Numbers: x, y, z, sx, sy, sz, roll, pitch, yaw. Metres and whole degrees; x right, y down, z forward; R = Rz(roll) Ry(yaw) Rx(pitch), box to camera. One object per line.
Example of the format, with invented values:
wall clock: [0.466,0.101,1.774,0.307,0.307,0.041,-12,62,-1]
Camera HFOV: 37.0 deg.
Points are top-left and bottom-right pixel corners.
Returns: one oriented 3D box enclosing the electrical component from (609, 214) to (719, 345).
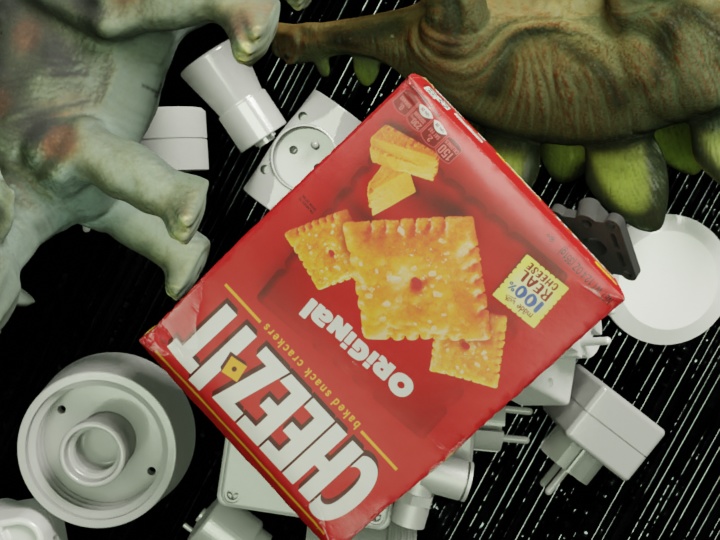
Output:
electrical component: [0.187,0.004,0.677,0.080,0.051,0.080,0,94,0]

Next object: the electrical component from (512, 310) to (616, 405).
electrical component: [0.120,0.036,0.650,0.047,0.076,0.083,29,65,-38]

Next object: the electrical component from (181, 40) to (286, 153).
electrical component: [-0.076,-0.107,0.674,0.044,0.044,0.065,-33,98,2]

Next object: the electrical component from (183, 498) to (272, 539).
electrical component: [-0.075,0.179,0.695,0.078,0.040,0.040,38,93,-3]

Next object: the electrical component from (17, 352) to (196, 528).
electrical component: [-0.162,0.110,0.680,0.108,0.060,0.108,0,94,0]

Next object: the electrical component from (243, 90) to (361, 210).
electrical component: [-0.019,-0.059,0.675,0.079,0.044,0.077,36,93,-2]

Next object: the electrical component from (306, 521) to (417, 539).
electrical component: [0.005,0.181,0.693,0.081,0.043,0.043,6,94,-1]

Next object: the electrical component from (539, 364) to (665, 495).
electrical component: [0.138,0.107,0.668,0.047,0.083,0.075,38,93,-3]

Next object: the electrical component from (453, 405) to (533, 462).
electrical component: [0.072,0.096,0.685,0.076,0.047,0.083,6,94,0]

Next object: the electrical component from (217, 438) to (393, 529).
electrical component: [-0.027,0.098,0.681,0.109,0.056,0.108,9,94,-1]

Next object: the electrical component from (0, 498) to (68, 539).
electrical component: [-0.238,0.181,0.685,0.095,0.059,0.053,-10,94,1]

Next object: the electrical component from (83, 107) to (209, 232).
electrical component: [-0.164,-0.061,0.671,0.138,0.052,0.073,-3,94,0]
